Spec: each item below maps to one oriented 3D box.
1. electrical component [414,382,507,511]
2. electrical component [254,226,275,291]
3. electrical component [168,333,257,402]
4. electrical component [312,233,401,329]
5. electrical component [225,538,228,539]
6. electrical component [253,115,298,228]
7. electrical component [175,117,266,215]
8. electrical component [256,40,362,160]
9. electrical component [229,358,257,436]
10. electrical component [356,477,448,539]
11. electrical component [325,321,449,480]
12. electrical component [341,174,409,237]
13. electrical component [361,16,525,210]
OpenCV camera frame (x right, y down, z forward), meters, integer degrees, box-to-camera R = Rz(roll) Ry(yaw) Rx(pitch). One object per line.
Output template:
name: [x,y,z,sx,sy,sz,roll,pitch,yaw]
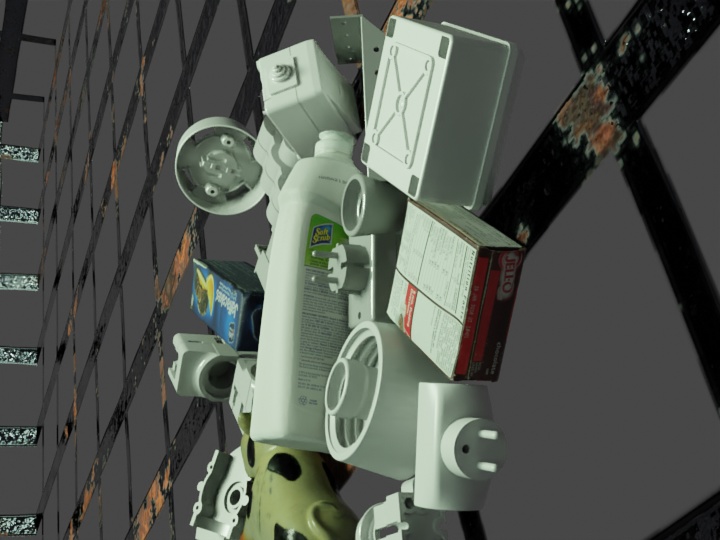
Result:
electrical component: [0.064,0.109,0.661,0.079,0.043,0.077,169,105,-66]
electrical component: [-0.066,-0.010,1.001,0.063,0.042,0.081,-69,28,25]
electrical component: [-0.145,0.100,1.104,0.056,0.089,0.050,-137,55,-62]
electrical component: [0.000,0.000,0.795,0.047,0.076,0.083,156,116,-65]
electrical component: [-0.109,0.264,1.045,0.077,0.044,0.079,-151,68,-65]
electrical component: [-0.057,-0.101,0.984,0.138,0.052,0.073,-106,31,-42]
electrical component: [-0.149,-0.113,1.154,0.064,0.099,0.099,-116,37,-61]
electrical component: [-0.043,-0.146,0.904,0.096,0.061,0.061,51,-156,-55]
electrical component: [-0.085,0.121,1.008,0.089,0.050,0.055,-128,47,-58]
electrical component: [0.028,0.179,0.731,0.055,0.048,0.066,-36,52,52]
electrical component: [0.011,0.087,0.748,0.108,0.060,0.108,-165,90,-71]
electrical component: [0.025,-0.042,0.758,0.044,0.065,0.044,-175,90,-68]
electrical component: [0.052,-0.107,0.719,0.109,0.056,0.108,-135,54,-62]
